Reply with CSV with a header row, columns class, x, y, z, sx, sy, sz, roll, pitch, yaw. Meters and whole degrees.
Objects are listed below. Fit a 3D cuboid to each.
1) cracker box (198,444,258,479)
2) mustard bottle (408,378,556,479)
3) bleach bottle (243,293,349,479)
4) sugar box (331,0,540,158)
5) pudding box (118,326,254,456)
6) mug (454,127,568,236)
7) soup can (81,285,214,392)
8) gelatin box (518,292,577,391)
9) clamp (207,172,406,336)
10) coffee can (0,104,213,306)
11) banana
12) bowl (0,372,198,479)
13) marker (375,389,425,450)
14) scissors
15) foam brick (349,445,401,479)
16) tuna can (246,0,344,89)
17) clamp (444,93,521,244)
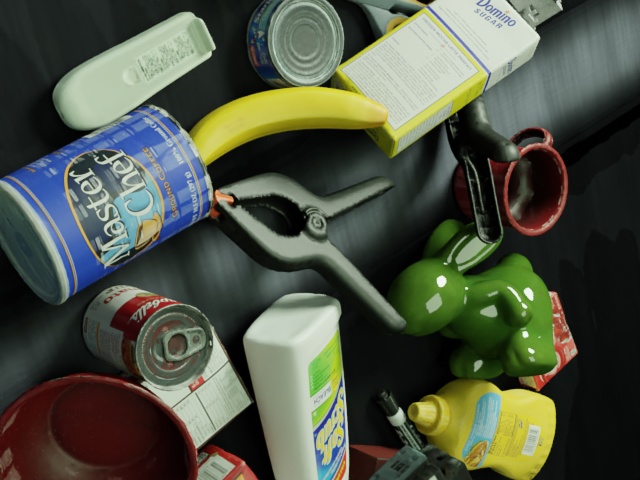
class,x,y,z,sx,sy,sz,roll,pitch,yaw
cracker box,-0.088,0.313,0.949,0.164,0.072,0.213,-44,121,-22
mustard bottle,0.166,0.195,1.125,0.191,0.058,0.096,18,90,-37
bleach bottle,-0.008,0.183,0.988,0.102,0.068,0.251,-42,129,-53
sugar box,0.106,-0.163,0.986,0.176,0.048,0.093,-34,74,-15
pudding box,-0.123,0.136,0.915,0.113,0.039,0.090,-37,118,-24
mug,0.197,-0.065,1.094,0.093,0.082,0.117,34,77,-35
soup can,-0.140,0.076,0.853,0.068,0.102,0.068,-6,101,-36
gelatin box,0.244,0.112,1.188,0.073,0.030,0.089,-37,117,-27
clamp,-0.006,0.001,0.951,0.209,0.036,0.164,9,59,-33
coffee can,-0.168,-0.029,0.816,0.140,0.103,0.103,-33,115,-29
banana,-0.040,-0.097,0.916,0.197,0.037,0.070,-22,75,-16
bowl,-0.175,0.161,0.842,0.162,0.055,0.162,-1,116,-1
marker,0.088,0.197,1.093,0.020,0.020,0.121,-45,120,-23
scissors,0.035,-0.212,0.993,0.201,0.016,0.096,-9,102,-35
foam brick,0.064,0.236,1.060,0.078,0.051,0.053,10,91,-37
tuna can,-0.021,-0.176,0.946,0.085,0.034,0.086,-6,101,-36
clamp,0.150,-0.095,1.009,0.039,0.120,0.171,-6,57,-15
